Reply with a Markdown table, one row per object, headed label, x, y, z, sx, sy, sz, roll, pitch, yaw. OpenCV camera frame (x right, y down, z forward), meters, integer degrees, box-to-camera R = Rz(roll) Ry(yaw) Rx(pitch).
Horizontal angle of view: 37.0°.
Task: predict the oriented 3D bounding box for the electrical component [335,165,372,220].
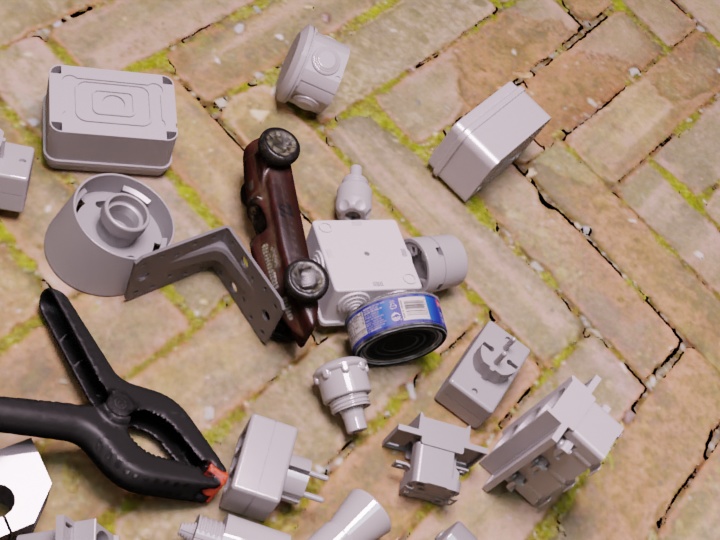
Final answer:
| label | x | y | z | sx | sy | sz | roll | pitch | yaw |
| --- | --- | --- | --- | --- | --- | --- | --- | --- | --- |
| electrical component | -0.005 | -0.075 | 1.031 | 0.035 | 0.035 | 0.061 | 14 | 52 | -13 |

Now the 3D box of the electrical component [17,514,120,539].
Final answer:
| label | x | y | z | sx | sy | sz | roll | pitch | yaw |
| --- | --- | --- | --- | --- | --- | --- | --- | --- | --- |
| electrical component | -0.202 | 0.238 | 0.729 | 0.063 | 0.078 | 0.121 | -10 | 59 | 6 |

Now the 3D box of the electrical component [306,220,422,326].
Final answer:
| label | x | y | z | sx | sy | sz | roll | pitch | yaw |
| --- | --- | --- | --- | --- | --- | --- | --- | --- | --- |
| electrical component | 0.000 | 0.000 | 0.967 | 0.100 | 0.048 | 0.099 | -2 | 50 | -23 |

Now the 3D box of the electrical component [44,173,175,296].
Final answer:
| label | x | y | z | sx | sy | sz | roll | pitch | yaw |
| --- | --- | --- | --- | --- | --- | --- | --- | --- | --- |
| electrical component | -0.211 | -0.031 | 0.917 | 0.099 | 0.064 | 0.099 | 21 | 46 | -23 |

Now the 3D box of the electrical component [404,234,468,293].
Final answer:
| label | x | y | z | sx | sy | sz | roll | pitch | yaw |
| --- | --- | --- | --- | --- | --- | --- | --- | --- | --- |
| electrical component | 0.068 | -0.006 | 1.004 | 0.047 | 0.055 | 0.055 | -10 | 64 | -31 |

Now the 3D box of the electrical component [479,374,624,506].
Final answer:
| label | x | y | z | sx | sy | sz | roll | pitch | yaw |
| --- | --- | --- | --- | --- | --- | --- | --- | --- | --- |
| electrical component | 0.161 | 0.147 | 0.901 | 0.063 | 0.121 | 0.079 | 42 | 54 | 4 |

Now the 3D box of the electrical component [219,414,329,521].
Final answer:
| label | x | y | z | sx | sy | sz | roll | pitch | yaw |
| --- | --- | --- | --- | --- | --- | --- | --- | --- | --- |
| electrical component | -0.062 | 0.162 | 0.849 | 0.077 | 0.047 | 0.065 | 20 | 54 | -9 |

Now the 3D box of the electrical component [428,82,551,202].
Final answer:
| label | x | y | z | sx | sy | sz | roll | pitch | yaw |
| --- | --- | --- | --- | --- | --- | --- | --- | --- | --- |
| electrical component | 0.131 | -0.132 | 1.095 | 0.057 | 0.078 | 0.113 | 45 | 54 | 6 |

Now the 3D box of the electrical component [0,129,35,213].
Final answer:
| label | x | y | z | sx | sy | sz | roll | pitch | yaw |
| --- | --- | --- | --- | --- | --- | --- | --- | --- | --- |
| electrical component | -0.314 | -0.097 | 0.889 | 0.083 | 0.075 | 0.047 | 10 | 39 | -16 |

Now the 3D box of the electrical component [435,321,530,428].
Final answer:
| label | x | y | z | sx | sy | sz | roll | pitch | yaw |
| --- | --- | --- | --- | --- | --- | --- | --- | --- | --- |
| electrical component | 0.117 | 0.084 | 0.952 | 0.047 | 0.075 | 0.083 | 37 | 53 | 3 |

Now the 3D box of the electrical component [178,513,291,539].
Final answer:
| label | x | y | z | sx | sy | sz | roll | pitch | yaw |
| --- | --- | --- | --- | --- | --- | --- | --- | --- | --- |
| electrical component | -0.097 | 0.207 | 0.808 | 0.081 | 0.043 | 0.043 | 21 | 54 | -8 |

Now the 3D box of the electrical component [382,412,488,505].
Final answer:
| label | x | y | z | sx | sy | sz | roll | pitch | yaw |
| --- | --- | --- | --- | --- | --- | --- | --- | --- | --- |
| electrical component | 0.061 | 0.161 | 0.903 | 0.081 | 0.042 | 0.063 | 16 | 58 | -11 |

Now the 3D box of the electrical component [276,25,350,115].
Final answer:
| label | x | y | z | sx | sy | sz | roll | pitch | yaw |
| --- | --- | --- | --- | --- | --- | --- | --- | --- | --- |
| electrical component | -0.048 | -0.197 | 1.065 | 0.051 | 0.080 | 0.080 | 22 | 54 | -14 |

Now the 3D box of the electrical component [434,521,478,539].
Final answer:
| label | x | y | z | sx | sy | sz | roll | pitch | yaw |
| --- | --- | --- | --- | --- | --- | --- | --- | --- | --- |
| electrical component | 0.088 | 0.238 | 0.864 | 0.078 | 0.040 | 0.040 | 45 | 54 | 9 |

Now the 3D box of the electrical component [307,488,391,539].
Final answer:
| label | x | y | z | sx | sy | sz | roll | pitch | yaw |
| --- | --- | --- | --- | --- | --- | --- | --- | --- | --- |
| electrical component | -0.013 | 0.209 | 0.843 | 0.065 | 0.044 | 0.044 | -37 | 78 | -30 |

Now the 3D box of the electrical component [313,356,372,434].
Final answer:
| label | x | y | z | sx | sy | sz | roll | pitch | yaw |
| --- | --- | --- | --- | --- | --- | --- | --- | --- | --- |
| electrical component | -0.010 | 0.107 | 0.908 | 0.048 | 0.048 | 0.062 | -8 | 71 | -26 |

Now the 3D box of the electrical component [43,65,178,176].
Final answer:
| label | x | y | z | sx | sy | sz | roll | pitch | yaw |
| --- | --- | --- | --- | --- | --- | --- | --- | --- | --- |
| electrical component | -0.225 | -0.132 | 0.965 | 0.113 | 0.057 | 0.078 | 2 | 58 | -21 |
